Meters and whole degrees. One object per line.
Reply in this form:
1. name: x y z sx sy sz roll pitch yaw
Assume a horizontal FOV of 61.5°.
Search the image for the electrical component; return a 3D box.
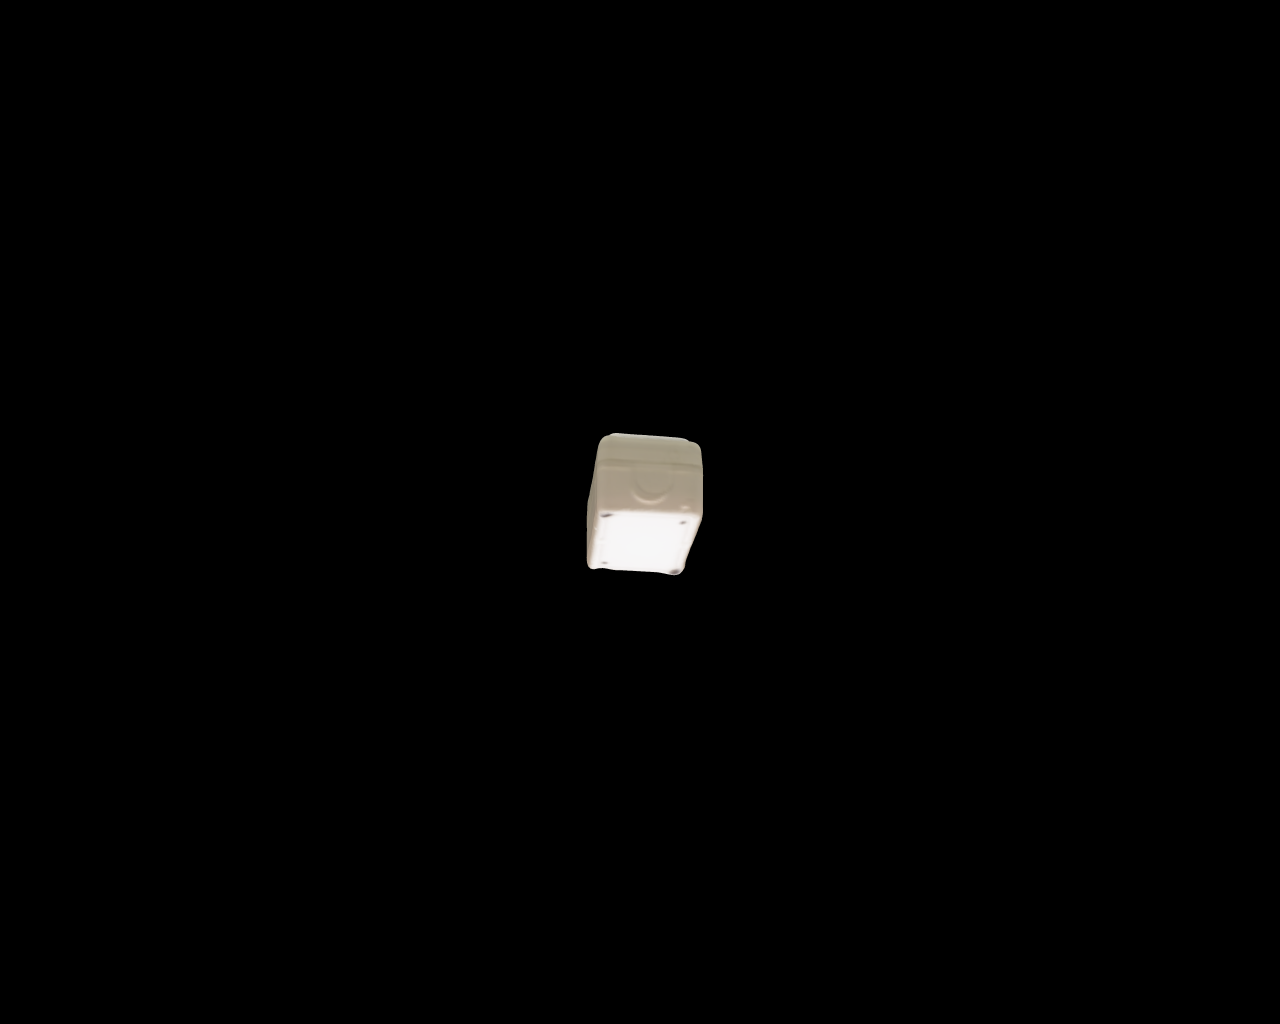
1. electrical component: 0.001 -0.003 0.650 0.062 0.061 0.096 4 -29 -6
